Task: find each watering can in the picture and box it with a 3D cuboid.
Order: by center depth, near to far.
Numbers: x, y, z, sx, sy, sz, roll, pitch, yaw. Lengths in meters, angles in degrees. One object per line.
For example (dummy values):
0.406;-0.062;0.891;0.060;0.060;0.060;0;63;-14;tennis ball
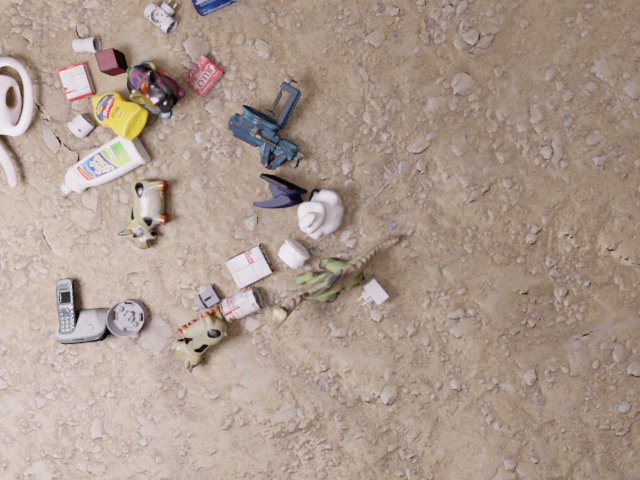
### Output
-0.895;-0.328;1.396;0.224;0.104;0.346;10;95;2;watering can

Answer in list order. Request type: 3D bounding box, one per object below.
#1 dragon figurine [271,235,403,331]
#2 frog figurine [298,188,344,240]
0.040;0.102;1.333;0.409;0.243;0.122;-35;90;7;dragon figurine
0.004;-0.068;1.354;0.122;0.160;0.137;31;97;-3;frog figurine
